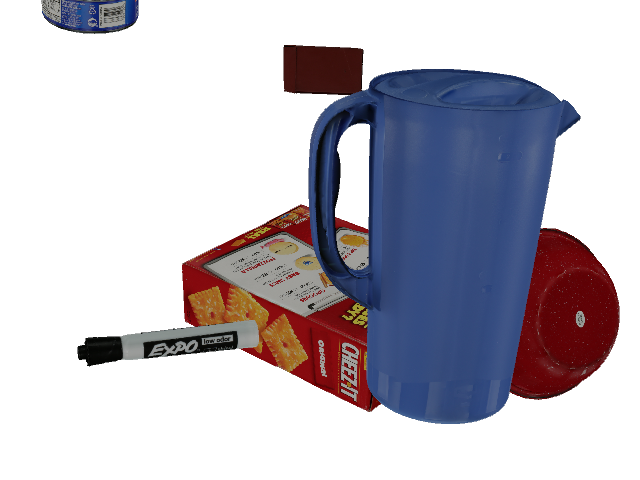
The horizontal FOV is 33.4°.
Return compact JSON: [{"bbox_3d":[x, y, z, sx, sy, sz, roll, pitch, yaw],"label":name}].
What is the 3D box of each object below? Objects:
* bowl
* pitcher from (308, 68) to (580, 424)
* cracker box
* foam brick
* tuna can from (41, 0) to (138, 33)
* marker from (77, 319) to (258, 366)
[{"bbox_3d":[0.219,0.069,0.978,0.161,0.162,0.055,0,1,-25],"label":"bowl"},{"bbox_3d":[0.083,0.003,0.762,0.149,0.243,0.144,15,23,29],"label":"pitcher"},{"bbox_3d":[0.009,0.052,0.942,0.214,0.072,0.163,22,34,34],"label":"cracker box"},{"bbox_3d":[0.002,-0.186,1.164,0.078,0.051,0.053,0,11,-16],"label":"foam brick"},{"bbox_3d":[-0.203,-0.214,0.941,0.086,0.034,0.086,5,33,-4],"label":"tuna can"},{"bbox_3d":[-0.102,0.069,0.717,0.121,0.020,0.020,-5,1,-18],"label":"marker"}]
